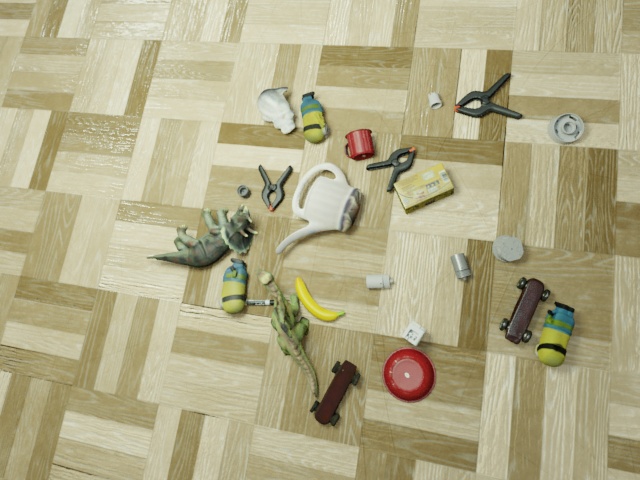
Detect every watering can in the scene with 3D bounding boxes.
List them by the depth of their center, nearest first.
[{"bbox_3d":[0.005,-0.085,1.679,0.225,0.103,0.351,19,79,16],"label":"watering can"}]

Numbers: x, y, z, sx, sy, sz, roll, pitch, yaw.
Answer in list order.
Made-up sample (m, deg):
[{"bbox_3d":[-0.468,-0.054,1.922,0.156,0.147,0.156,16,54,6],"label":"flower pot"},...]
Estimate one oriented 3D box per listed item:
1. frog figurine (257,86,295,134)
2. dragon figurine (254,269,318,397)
[{"bbox_3d":[-0.155,-0.448,1.810,0.136,0.123,0.160,-16,81,42],"label":"frog figurine"},{"bbox_3d":[-0.098,0.269,1.543,0.122,0.239,0.416,-26,70,1],"label":"dragon figurine"}]
